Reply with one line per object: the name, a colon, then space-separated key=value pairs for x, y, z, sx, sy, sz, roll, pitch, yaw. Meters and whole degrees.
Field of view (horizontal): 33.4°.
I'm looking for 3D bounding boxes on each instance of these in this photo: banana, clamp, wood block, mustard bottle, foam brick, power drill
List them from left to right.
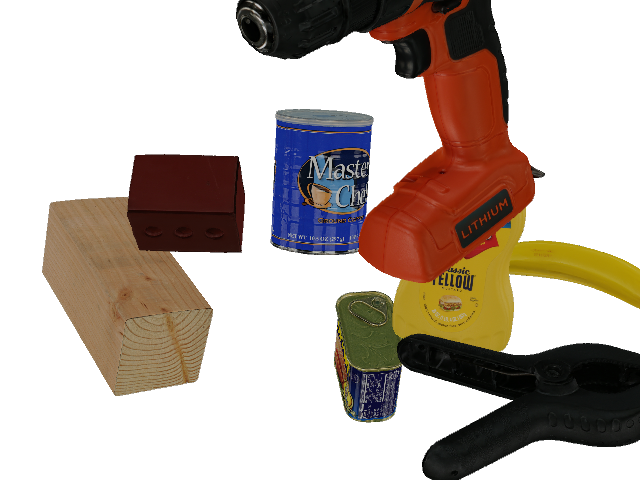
wood block: x=-0.196 y=0.048 z=1.056 sx=0.090 sy=0.091 sz=0.206 roll=-6 pitch=35 yaw=-33
foam brick: x=-0.095 y=-0.026 z=0.766 sx=0.078 sy=0.051 sz=0.053 roll=1 pitch=-31 yaw=3
power drill: x=0.046 y=-0.075 z=0.514 sx=0.184 sy=0.187 sz=0.057 roll=-34 pitch=43 yaw=-30
mustard bottle: x=0.112 y=-0.009 z=0.843 sx=0.096 sy=0.192 sz=0.058 roll=9 pitch=21 yaw=15
clamp: x=0.128 y=0.096 z=0.616 sx=0.171 sy=0.039 sz=0.120 roll=-1 pitch=36 yaw=6
banana: x=0.251 y=0.033 z=1.048 sx=0.198 sy=0.037 sz=0.069 roll=10 pitch=47 yaw=26

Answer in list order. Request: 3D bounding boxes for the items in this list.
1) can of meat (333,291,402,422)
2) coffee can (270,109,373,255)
can of meat: x=0.045 y=0.115 z=1.043 sx=0.057 sy=0.084 sz=0.102 roll=-4 pitch=42 yaw=-8
coffee can: x=0.001 y=-0.064 z=1.130 sx=0.103 sy=0.140 sz=0.103 roll=3 pitch=12 yaw=-1
